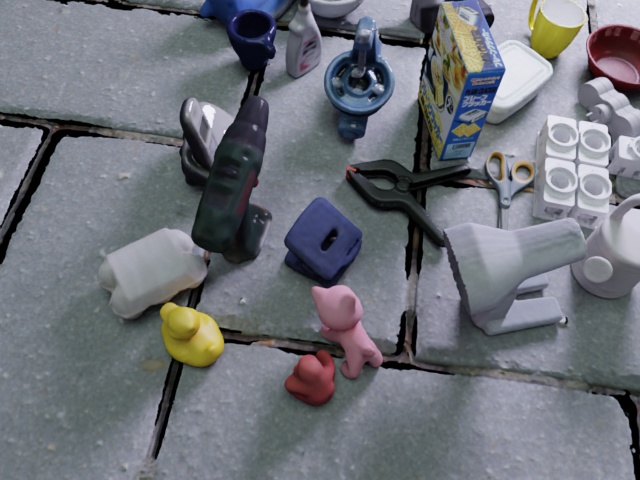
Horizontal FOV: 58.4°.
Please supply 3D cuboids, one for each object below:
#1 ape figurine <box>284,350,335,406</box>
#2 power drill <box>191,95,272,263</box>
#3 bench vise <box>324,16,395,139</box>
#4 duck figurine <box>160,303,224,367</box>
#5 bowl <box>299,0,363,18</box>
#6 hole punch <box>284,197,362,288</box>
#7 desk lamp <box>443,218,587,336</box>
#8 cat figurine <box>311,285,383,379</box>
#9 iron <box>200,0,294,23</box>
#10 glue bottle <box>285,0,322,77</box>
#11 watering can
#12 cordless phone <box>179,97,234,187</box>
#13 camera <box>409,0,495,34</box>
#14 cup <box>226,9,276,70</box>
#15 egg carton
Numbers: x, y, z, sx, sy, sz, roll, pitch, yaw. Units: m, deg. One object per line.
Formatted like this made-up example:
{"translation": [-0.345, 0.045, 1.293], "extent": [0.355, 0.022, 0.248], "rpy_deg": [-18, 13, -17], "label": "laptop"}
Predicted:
{"translation": [-0.012, 0.183, 0.781], "extent": [0.078, 0.092, 0.076], "rpy_deg": [-18, 63, -11], "label": "ape figurine"}
{"translation": [-0.120, -0.067, 0.848], "extent": [0.075, 0.208, 0.230], "rpy_deg": [13, 62, 6], "label": "power drill"}
{"translation": [0.063, -0.312, 0.982], "extent": [0.121, 0.220, 0.207], "rpy_deg": [-6, 62, -5], "label": "bench vise"}
{"translation": [-0.185, 0.128, 0.809], "extent": [0.104, 0.086, 0.078], "rpy_deg": [37, 66, 17], "label": "duck figurine"}
{"translation": [0.022, -0.510, 1.172], "extent": [0.167, 0.075, 0.167], "rpy_deg": [1, 61, -1], "label": "bowl"}
{"translation": [0.008, 0.003, 0.881], "extent": [0.101, 0.091, 0.109], "rpy_deg": [30, 64, 14], "label": "hole punch"}
{"translation": [0.261, 0.046, 0.796], "extent": [0.203, 0.213, 0.118], "rpy_deg": [-10, 62, -7], "label": "desk lamp"}
{"translation": [0.039, 0.118, 0.804], "extent": [0.067, 0.118, 0.127], "rpy_deg": [-28, 65, -16], "label": "cat figurine"}
{"translation": [-0.122, -0.526, 1.138], "extent": [0.118, 0.141, 0.259], "rpy_deg": [36, 66, 17], "label": "iron"}
{"translation": [-0.029, -0.380, 1.043], "extent": [0.037, 0.173, 0.078], "rpy_deg": [39, 67, 18], "label": "glue bottle"}
{"translation": [0.451, 0.009, 0.834], "extent": [0.100, 0.194, 0.173], "rpy_deg": [28, 64, 13], "label": "watering can"}
{"translation": [-0.181, -0.180, 0.921], "extent": [0.094, 0.185, 0.147], "rpy_deg": [1, 61, -1], "label": "cordless phone"}
{"translation": [0.274, -0.471, 1.144], "extent": [0.143, 0.101, 0.136], "rpy_deg": [-26, 65, -15], "label": "camera"}
{"translation": [-0.117, -0.359, 1.073], "extent": [0.092, 0.095, 0.117], "rpy_deg": [-33, 67, -18], "label": "cup"}
{"translation": [-0.251, 0.049, 0.859], "extent": [0.150, 0.069, 0.107], "rpy_deg": [-29, 66, -16], "label": "egg carton"}
